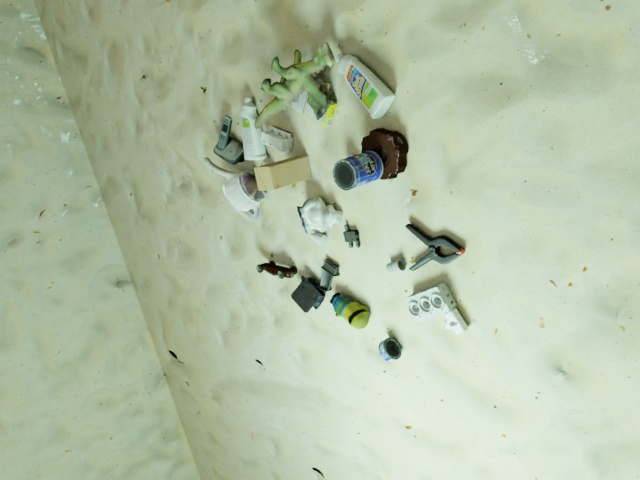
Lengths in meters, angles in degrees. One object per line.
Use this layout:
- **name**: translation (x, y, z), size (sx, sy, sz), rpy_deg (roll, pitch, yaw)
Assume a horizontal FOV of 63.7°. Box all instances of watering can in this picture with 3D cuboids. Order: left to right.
- **watering can**: translation (-0.359, -0.240, 2.222), size (0.222, 0.106, 0.345), rpy_deg (-25, 104, 47)

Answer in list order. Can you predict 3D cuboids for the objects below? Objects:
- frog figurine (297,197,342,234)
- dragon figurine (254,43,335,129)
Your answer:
- **frog figurine**: translation (0.006, -0.099, 1.971), size (0.159, 0.123, 0.137), rpy_deg (-12, 90, 9)
- **dragon figurine**: translation (-0.074, -0.514, 1.813), size (0.245, 0.123, 0.402), rpy_deg (40, 121, 19)
